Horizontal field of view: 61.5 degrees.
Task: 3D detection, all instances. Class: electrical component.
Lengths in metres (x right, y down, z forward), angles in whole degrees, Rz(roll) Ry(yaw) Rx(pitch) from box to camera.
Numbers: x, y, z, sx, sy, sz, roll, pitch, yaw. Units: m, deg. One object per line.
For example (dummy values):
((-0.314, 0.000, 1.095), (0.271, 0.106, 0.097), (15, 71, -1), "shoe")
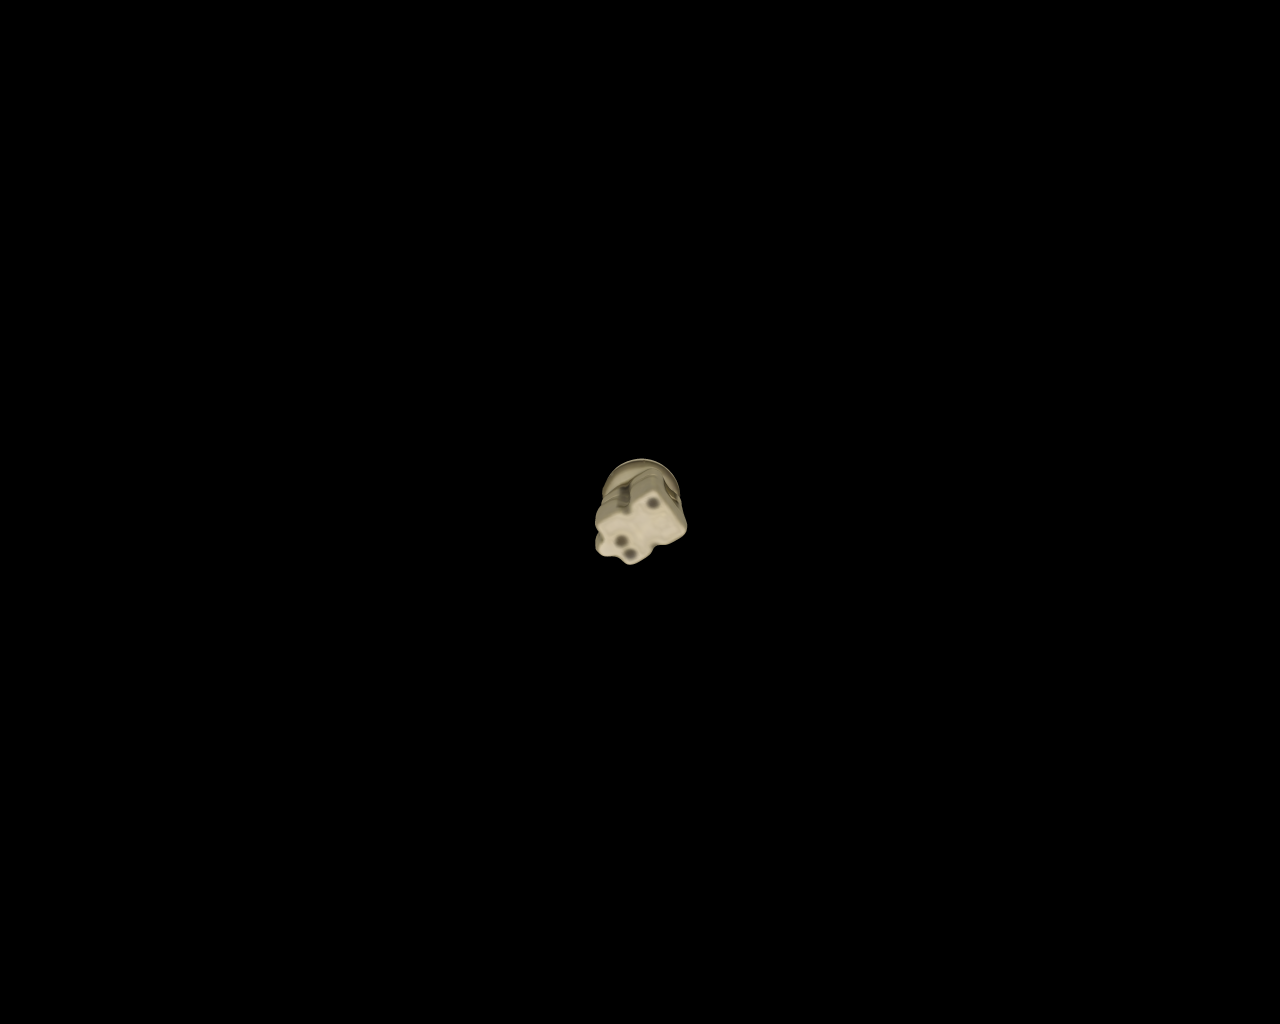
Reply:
((0.001, -0.003, 0.650), (0.066, 0.048, 0.055), (-30, 23, 14), "electrical component")
